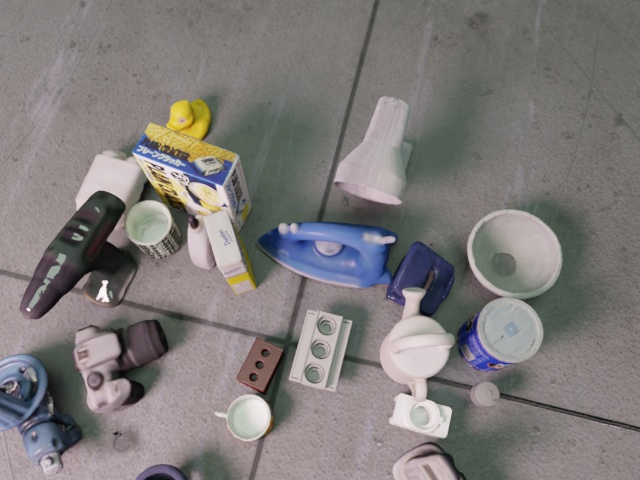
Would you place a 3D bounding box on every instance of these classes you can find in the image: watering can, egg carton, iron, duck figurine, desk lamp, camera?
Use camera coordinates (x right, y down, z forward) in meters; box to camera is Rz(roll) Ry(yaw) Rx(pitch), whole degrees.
[{"bbox_3d":[0.153,0.165,0.918,0.101,0.194,0.172,-23,73,-9],"label":"watering can"},{"bbox_3d":[-0.380,-0.094,1.059,0.107,0.069,0.150,15,71,4],"label":"egg carton"},{"bbox_3d":[0.009,0.004,0.998,0.258,0.141,0.119,8,71,1],"label":"iron"},{"bbox_3d":[-0.257,-0.237,1.103,0.077,0.086,0.105,32,73,9],"label":"duck figurine"},{"bbox_3d":[0.103,-0.142,1.012,0.118,0.213,0.203,17,71,5],"label":"desk lamp"},{"bbox_3d":[-0.323,0.196,0.944,0.137,0.101,0.143,-20,73,-8],"label":"camera"}]

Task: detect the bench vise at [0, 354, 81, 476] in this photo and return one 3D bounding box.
[{"bbox_3d":[-0.448,0.248,0.860,0.207,0.220,0.121,34,74,10],"label":"bench vise"}]

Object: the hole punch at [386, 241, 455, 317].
[{"bbox_3d":[0.182,0.069,1.006,0.101,0.091,0.109,26,72,8],"label":"hole punch"}]

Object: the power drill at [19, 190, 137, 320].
[{"bbox_3d":[-0.379,0.042,0.939,0.075,0.208,0.230,19,72,5],"label":"power drill"}]

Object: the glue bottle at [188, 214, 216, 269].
[{"bbox_3d":[-0.203,-0.008,0.979,0.037,0.173,0.078,13,71,4],"label":"glue bottle"}]

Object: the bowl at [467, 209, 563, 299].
[{"bbox_3d":[0.340,0.033,1.032,0.167,0.075,0.167,1,71,-1],"label":"bowl"}]

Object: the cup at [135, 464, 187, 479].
[{"bbox_3d":[-0.224,0.395,0.881,0.117,0.095,0.092,9,71,2],"label":"cup"}]

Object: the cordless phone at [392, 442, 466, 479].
[{"bbox_3d":[0.185,0.377,0.850,0.094,0.185,0.147,-33,75,-12],"label":"cordless phone"}]
